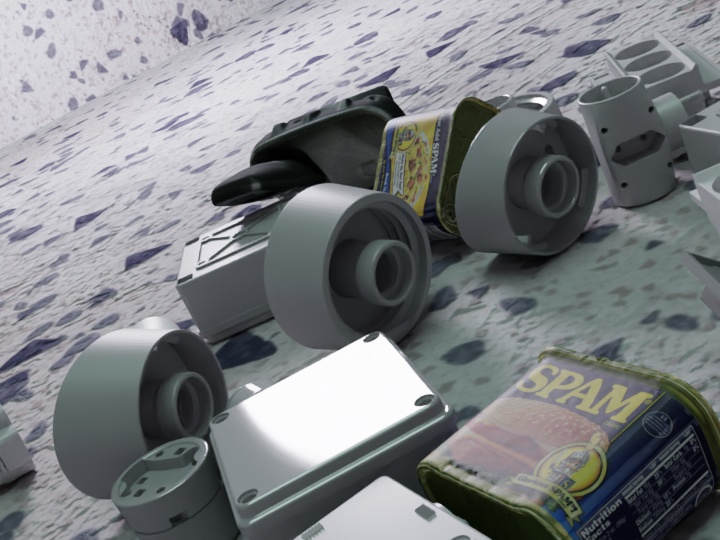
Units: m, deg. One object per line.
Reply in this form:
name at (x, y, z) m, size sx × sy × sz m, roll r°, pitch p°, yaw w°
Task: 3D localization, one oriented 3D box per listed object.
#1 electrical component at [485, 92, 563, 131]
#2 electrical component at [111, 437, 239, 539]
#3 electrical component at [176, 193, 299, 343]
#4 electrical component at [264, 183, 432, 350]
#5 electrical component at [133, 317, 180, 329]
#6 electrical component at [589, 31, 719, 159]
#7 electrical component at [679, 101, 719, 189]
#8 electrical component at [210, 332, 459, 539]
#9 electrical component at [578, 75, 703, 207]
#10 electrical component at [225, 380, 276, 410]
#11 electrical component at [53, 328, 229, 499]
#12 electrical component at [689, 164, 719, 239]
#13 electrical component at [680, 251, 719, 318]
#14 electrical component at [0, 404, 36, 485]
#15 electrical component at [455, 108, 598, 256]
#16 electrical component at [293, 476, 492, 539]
electrical component at (0.114, -0.105, 0.864) m, size 0.108 × 0.060 × 0.108 m, roll -22°, pitch 20°, yaw 9°
electrical component at (-0.094, 0.123, 0.560) m, size 0.055 × 0.047 × 0.055 m, roll -22°, pitch 20°, yaw 9°
electrical component at (-0.083, -0.004, 0.849) m, size 0.109 × 0.056 × 0.108 m, roll -24°, pitch 20°, yaw 4°
electrical component at (0.000, 0.000, 0.676) m, size 0.060 × 0.108 × 0.108 m, roll 6°, pitch 36°, yaw 44°
electrical component at (-0.143, 0.066, 0.763) m, size 0.043 × 0.043 × 0.081 m, roll -27°, pitch 20°, yaw -5°
electrical component at (0.221, -0.128, 0.793) m, size 0.079 × 0.063 × 0.121 m, roll -21°, pitch 20°, yaw 11°
electrical component at (0.266, -0.080, 0.633) m, size 0.109 × 0.056 × 0.109 m, roll -29°, pitch 21°, yaw -11°
electrical component at (-0.010, 0.091, 0.528) m, size 0.109 × 0.056 × 0.108 m, roll -28°, pitch 20°, yaw -7°
electrical component at (0.195, -0.093, 0.717) m, size 0.079 × 0.077 × 0.043 m, roll -24°, pitch 20°, yaw 2°
electrical component at (-0.057, 0.084, 0.619) m, size 0.043 × 0.043 × 0.062 m, roll -34°, pitch 20°, yaw -22°
electrical component at (-0.123, 0.082, 0.625) m, size 0.064 × 0.099 × 0.099 m, roll -8°, pitch 26°, yaw 26°
electrical component at (0.207, -0.024, 0.551) m, size 0.042 × 0.063 × 0.081 m, roll -24°, pitch 20°, yaw 5°
electrical component at (0.198, 0.013, 0.454) m, size 0.079 × 0.063 × 0.121 m, roll 15°, pitch 18°, yaw -10°
electrical component at (-0.264, 0.125, 0.739) m, size 0.057 × 0.058 × 0.078 m, roll -30°, pitch 21°, yaw -22°
electrical component at (0.107, -0.056, 0.705) m, size 0.099 × 0.099 × 0.064 m, roll -36°, pitch 29°, yaw -28°
electrical component at (0.006, 0.132, 0.419) m, size 0.100 × 0.048 × 0.100 m, roll -32°, pitch 22°, yaw -21°
